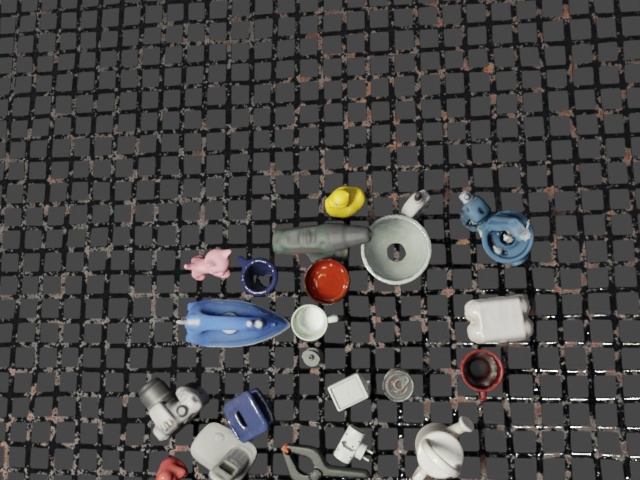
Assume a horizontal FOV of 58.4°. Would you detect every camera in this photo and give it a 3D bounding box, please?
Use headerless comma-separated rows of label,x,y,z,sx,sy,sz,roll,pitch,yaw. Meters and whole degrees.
camera,-0.365,0.391,1.378,0.143,0.101,0.136,-43,79,-1

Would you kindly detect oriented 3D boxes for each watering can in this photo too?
watering can,0.263,0.457,1.243,0.100,0.194,0.173,19,84,10

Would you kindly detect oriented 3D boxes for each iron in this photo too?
iron,-0.207,0.198,1.366,0.258,0.141,0.119,-1,81,7

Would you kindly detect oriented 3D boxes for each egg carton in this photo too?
egg carton,0.414,0.185,1.328,0.150,0.069,0.107,-8,81,6

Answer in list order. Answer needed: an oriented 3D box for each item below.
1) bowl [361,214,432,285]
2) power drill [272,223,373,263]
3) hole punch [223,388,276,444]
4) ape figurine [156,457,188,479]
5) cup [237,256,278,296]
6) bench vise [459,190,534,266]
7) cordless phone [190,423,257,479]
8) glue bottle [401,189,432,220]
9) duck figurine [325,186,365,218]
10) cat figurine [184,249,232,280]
bowl,0.183,0.027,1.377,0.167,0.075,0.167,-1,82,7
power drill,0.012,0.005,1.334,0.229,0.208,0.075,-4,81,7
hole punch,-0.172,0.420,1.355,0.101,0.091,0.108,-33,79,2
ape figurine,-0.357,0.560,1.357,0.077,0.092,0.076,-12,80,5
cup,-0.149,0.085,1.400,0.117,0.095,0.092,40,88,11
bench vise,0.391,-0.027,1.285,0.207,0.220,0.121,29,86,10
cordless phone,-0.233,0.496,1.304,0.147,0.185,0.094,26,86,10
glue bottle,0.228,-0.088,1.338,0.078,0.173,0.037,-39,79,0
duck figurine,0.059,-0.100,1.406,0.104,0.086,0.077,-19,80,4
cat figurine,-0.269,0.059,1.407,0.127,0.118,0.067,-8,81,6
